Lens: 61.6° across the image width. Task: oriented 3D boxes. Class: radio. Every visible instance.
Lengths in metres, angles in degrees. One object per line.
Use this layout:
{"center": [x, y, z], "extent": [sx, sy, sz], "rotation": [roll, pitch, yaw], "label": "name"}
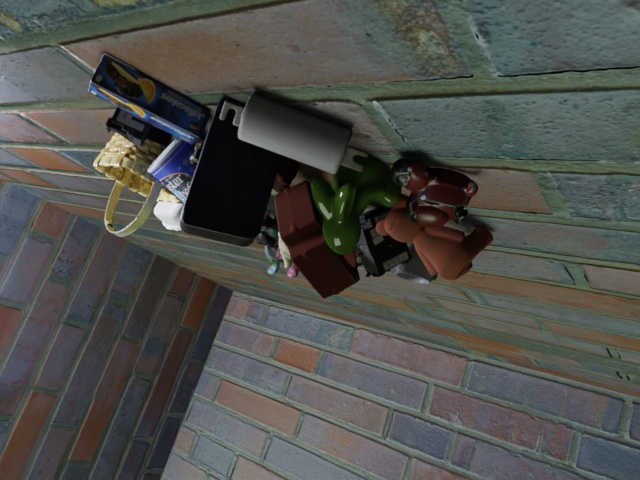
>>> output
{"center": [-0.142, -0.110, 0.908], "extent": [0.131, 0.229, 0.073], "rotation": [17, 167, -11], "label": "radio"}

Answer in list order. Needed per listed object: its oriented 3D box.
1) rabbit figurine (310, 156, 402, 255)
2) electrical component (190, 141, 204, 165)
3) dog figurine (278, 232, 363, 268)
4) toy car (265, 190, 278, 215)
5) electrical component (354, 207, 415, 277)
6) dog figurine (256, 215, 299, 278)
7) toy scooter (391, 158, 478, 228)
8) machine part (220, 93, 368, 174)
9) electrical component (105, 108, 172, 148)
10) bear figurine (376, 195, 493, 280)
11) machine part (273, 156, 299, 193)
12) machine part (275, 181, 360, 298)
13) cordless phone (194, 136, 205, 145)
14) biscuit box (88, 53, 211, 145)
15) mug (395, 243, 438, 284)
{"center": [0.056, -0.061, 0.936], "extent": [0.121, 0.170, 0.159], "rotation": [10, 164, 29], "label": "rabbit figurine"}
{"center": [-0.195, -0.143, 1.012], "extent": [0.078, 0.045, 0.102], "rotation": [14, 161, 30], "label": "electrical component"}
{"center": [0.016, 0.007, 1.237], "extent": [0.191, 0.121, 0.172], "rotation": [1, 179, 23], "label": "dog figurine"}
{"center": [-0.105, -0.098, 1.263], "extent": [0.074, 0.056, 0.201], "rotation": [10, 166, 11], "label": "toy car"}
{"center": [0.130, 0.000, 1.152], "extent": [0.115, 0.134, 0.058], "rotation": [-22, -173, -32], "label": "electrical component"}
{"center": [-0.101, -0.010, 1.520], "extent": [0.109, 0.191, 0.218], "rotation": [14, 131, 33], "label": "dog figurine"}
{"center": [0.204, -0.073, 0.902], "extent": [0.135, 0.075, 0.183], "rotation": [10, 159, 29], "label": "toy scooter"}
{"center": [-0.039, -0.168, 0.855], "extent": [0.243, 0.079, 0.079], "rotation": [21, 166, -2], "label": "machine part"}
{"center": [-0.356, -0.225, 1.070], "extent": [0.119, 0.075, 0.048], "rotation": [27, 165, -12], "label": "electrical component"}
{"center": [0.222, -0.010, 1.079], "extent": [0.196, 0.120, 0.132], "rotation": [41, -141, 23], "label": "bear figurine"}
{"center": [-0.134, -0.156, 1.074], "extent": [0.179, 0.056, 0.179], "rotation": [20, 166, 5], "label": "machine part"}
{"center": [-0.002, -0.003, 1.072], "extent": [0.087, 0.201, 0.201], "rotation": [-28, 129, 13], "label": "machine part"}
{"center": [-0.221, -0.156, 1.176], "extent": [0.147, 0.089, 0.184], "rotation": [18, 147, 5], "label": "cordless phone"}
{"center": [-0.298, -0.244, 0.949], "extent": [0.202, 0.059, 0.063], "rotation": [25, 165, -23], "label": "biscuit box"}
{"center": [0.235, 0.043, 1.229], "extent": [0.109, 0.107, 0.081], "rotation": [21, 168, -24], "label": "mug"}
